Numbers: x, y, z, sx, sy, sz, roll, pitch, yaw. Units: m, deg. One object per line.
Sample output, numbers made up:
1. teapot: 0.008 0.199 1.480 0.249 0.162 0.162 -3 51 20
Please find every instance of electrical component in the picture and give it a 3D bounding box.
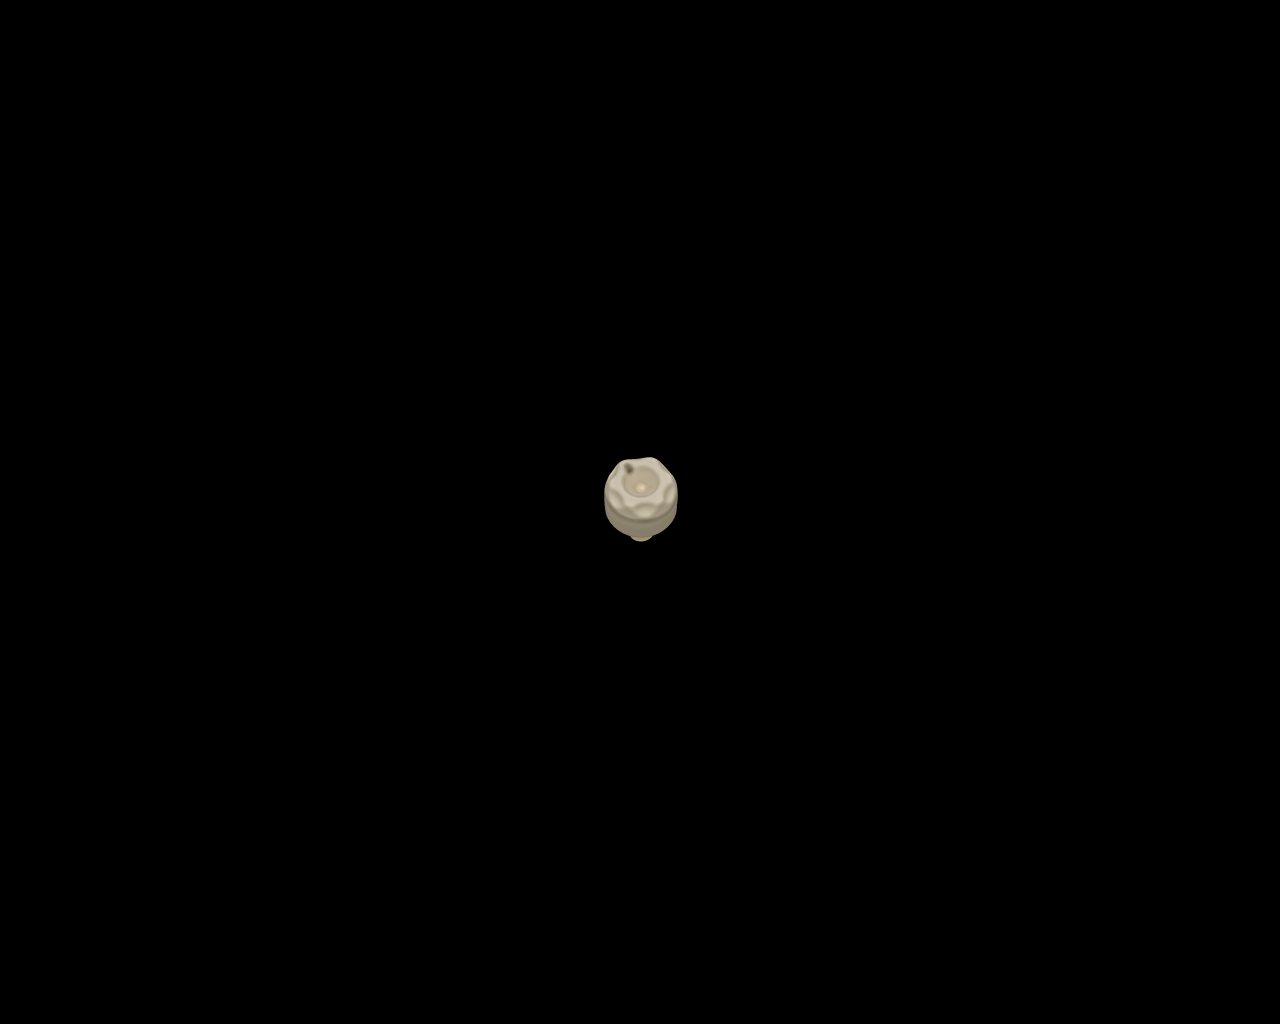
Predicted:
1. electrical component: 0.001 -0.003 0.650 0.043 0.043 0.062 0 -32 0
